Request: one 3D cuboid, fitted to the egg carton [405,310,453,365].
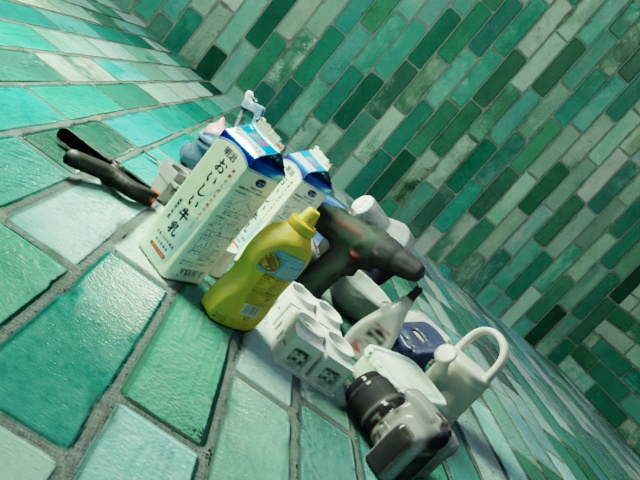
[{"bbox_3d":[0.250,0.232,1.376,0.150,0.069,0.107,44,11,16],"label":"egg carton"}]

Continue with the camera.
[{"bbox_3d":[0.110,0.242,0.778,0.144,0.100,0.136,27,18,-51],"label":"camera"}]

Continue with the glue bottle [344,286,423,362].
[{"bbox_3d":[0.117,0.144,0.998,0.078,0.173,0.037,40,11,-4],"label":"glue bottle"}]

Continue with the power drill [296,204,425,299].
[{"bbox_3d":[0.043,0.054,1.009,0.229,0.208,0.076,46,12,25],"label":"power drill"}]

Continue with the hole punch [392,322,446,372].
[{"bbox_3d":[0.201,0.219,1.204,0.101,0.091,0.108,31,14,-40],"label":"hole punch"}]

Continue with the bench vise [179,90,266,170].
[{"bbox_3d":[-0.175,-0.209,1.280,0.208,0.219,0.121,33,13,-36],"label":"bench vise"}]

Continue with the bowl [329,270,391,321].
[{"bbox_3d":[0.074,0.119,1.211,0.168,0.074,0.167,39,11,-9],"label":"bowl"}]

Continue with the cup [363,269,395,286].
[{"bbox_3d":[0.130,0.085,1.481,0.118,0.095,0.091,26,18,-53],"label":"cup"}]

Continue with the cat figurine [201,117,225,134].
[{"bbox_3d":[-0.262,-0.250,1.417,0.067,0.117,0.128,40,11,-5],"label":"cat figurine"}]

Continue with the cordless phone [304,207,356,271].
[{"bbox_3d":[0.011,0.004,1.157,0.094,0.185,0.147,37,11,-19],"label":"cordless phone"}]

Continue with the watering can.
[{"bbox_3d":[0.262,0.242,1.049,0.100,0.194,0.173,46,12,26],"label":"watering can"}]

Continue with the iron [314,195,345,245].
[{"bbox_3d":[0.031,-0.031,1.482,0.258,0.141,0.119,40,11,-1],"label":"iron"}]

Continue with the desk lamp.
[{"bbox_3d":[0.090,0.011,1.321,0.204,0.213,0.117,33,13,-35],"label":"desk lamp"}]
